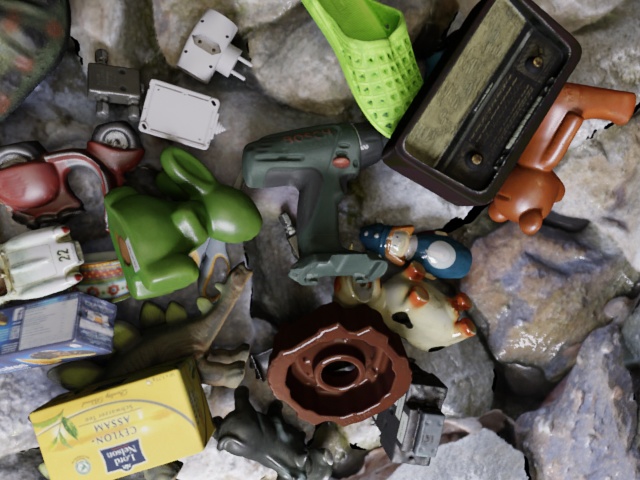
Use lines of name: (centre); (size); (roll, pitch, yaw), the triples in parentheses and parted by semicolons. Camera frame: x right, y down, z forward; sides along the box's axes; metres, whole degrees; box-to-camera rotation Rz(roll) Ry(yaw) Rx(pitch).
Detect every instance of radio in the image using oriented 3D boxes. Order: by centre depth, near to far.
radio: (0.185, -0.157, 0.618); (0.131, 0.073, 0.229); (33, 89, -9)

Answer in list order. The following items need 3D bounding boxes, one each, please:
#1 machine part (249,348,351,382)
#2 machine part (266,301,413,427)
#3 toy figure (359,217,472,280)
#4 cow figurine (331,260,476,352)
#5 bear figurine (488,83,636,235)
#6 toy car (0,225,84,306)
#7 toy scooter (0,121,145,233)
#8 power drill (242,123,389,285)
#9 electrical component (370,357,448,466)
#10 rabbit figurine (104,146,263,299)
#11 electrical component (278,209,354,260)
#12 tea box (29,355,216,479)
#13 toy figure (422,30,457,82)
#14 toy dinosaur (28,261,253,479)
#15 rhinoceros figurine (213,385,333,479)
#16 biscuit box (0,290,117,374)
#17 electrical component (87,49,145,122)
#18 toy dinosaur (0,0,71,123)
machine part: (-0.028, 0.160, 0.738); (0.139, 0.039, 0.084); (-11, 106, -9)
machine part: (0.024, 0.157, 0.676); (0.179, 0.056, 0.179); (-1, 122, -2)
toy figure: (0.130, 0.010, 0.733); (0.154, 0.057, 0.064); (16, 58, -11)
cow figurine: (0.099, 0.091, 0.719); (0.195, 0.085, 0.127); (29, 126, -26)
bear figurine: (0.309, -0.106, 0.713); (0.132, 0.120, 0.195); (4, 100, -14)
toy car: (-0.353, 0.036, 0.618); (0.202, 0.056, 0.073); (-14, 91, 23)
toy scooter: (-0.293, -0.059, 0.639); (0.184, 0.075, 0.135); (-15, 102, -12)
power drill: (0.027, -0.053, 0.654); (0.232, 0.086, 0.207); (-3, 72, -13)
electrical component: (0.121, 0.232, 0.726); (0.058, 0.134, 0.114); (9, 98, -13)
rabbit figurine: (-0.158, -0.023, 0.643); (0.170, 0.121, 0.159); (-20, 79, -32)
electrical component: (-0.002, -0.001, 0.712); (0.078, 0.045, 0.102); (-23, 102, -7)
tea box: (-0.215, 0.202, 0.597); (0.170, 0.068, 0.098); (-19, 91, 1)
toy figure: (0.187, -0.174, 0.701); (0.082, 0.089, 0.180); (-24, 94, -1)
toy dinosaur: (-0.244, 0.212, 0.681); (0.198, 0.105, 0.471); (36, 88, -4)
rhinoceros figurine: (-0.057, 0.268, 0.711); (0.190, 0.112, 0.073); (40, 86, -33)
biscuit box: (-0.335, 0.111, 0.619); (0.203, 0.062, 0.059); (-13, 64, 19)
electrical component: (-0.242, -0.184, 0.638); (0.063, 0.021, 0.094); (-1, 67, -26)
toy dinosaur: (-0.341, -0.261, 0.581); (0.192, 0.131, 0.404); (-4, 106, -9)
